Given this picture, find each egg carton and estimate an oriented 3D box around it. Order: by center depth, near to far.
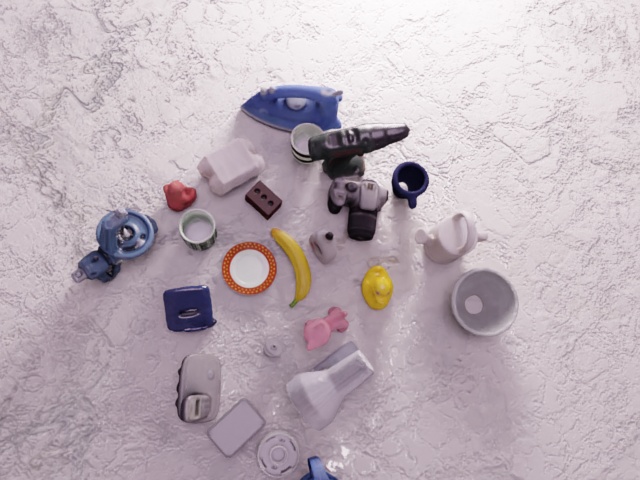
[{"bbox_3d":[-0.213,-0.179,1.384,0.150,0.069,0.107,-33,83,-13],"label":"egg carton"}]

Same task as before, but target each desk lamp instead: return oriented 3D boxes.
[{"bbox_3d":[0.029,0.304,1.231,0.203,0.213,0.118,-35,84,-14],"label":"desk lamp"}]

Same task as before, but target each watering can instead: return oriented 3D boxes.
[{"bbox_3d":[0.312,-0.006,1.351,0.173,0.194,0.101,-24,81,-12],"label":"watering can"}]

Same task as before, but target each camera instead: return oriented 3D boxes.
[{"bbox_3d":[0.090,-0.074,1.385,0.143,0.100,0.137,8,76,-6],"label":"camera"}]

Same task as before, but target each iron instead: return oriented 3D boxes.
[{"bbox_3d":[-0.066,-0.342,1.405,0.258,0.141,0.119,3,77,-7],"label":"iron"}]

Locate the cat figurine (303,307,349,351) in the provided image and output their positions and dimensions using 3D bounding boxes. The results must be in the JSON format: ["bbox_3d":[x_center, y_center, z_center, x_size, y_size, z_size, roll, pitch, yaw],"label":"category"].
[{"bbox_3d":[0.010,0.200,1.302,0.128,0.117,0.067,-31,83,-13],"label":"cat figurine"}]

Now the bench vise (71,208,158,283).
[{"bbox_3d":[-0.441,0.014,1.232,0.121,0.219,0.207,27,75,0],"label":"bench vise"}]

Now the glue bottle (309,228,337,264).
[{"bbox_3d":[0.012,0.005,1.319,0.037,0.173,0.078,-34,83,-13],"label":"glue bottle"}]

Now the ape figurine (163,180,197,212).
[{"bbox_3d":[-0.333,-0.111,1.341,0.078,0.092,0.076,29,75,0],"label":"ape figurine"}]

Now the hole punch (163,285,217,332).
[{"bbox_3d":[-0.291,0.156,1.286,0.109,0.091,0.101,-7,78,-9],"label":"hole punch"}]

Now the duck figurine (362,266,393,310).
[{"bbox_3d":[0.142,0.110,1.357,0.077,0.086,0.104,1,77,-7],"label":"duck figurine"}]

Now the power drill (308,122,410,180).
[{"bbox_3d":[0.081,-0.214,1.360,0.230,0.208,0.075,-10,78,-10],"label":"power drill"}]

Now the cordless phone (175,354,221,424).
[{"bbox_3d":[-0.260,0.313,1.205,0.094,0.185,0.147,0,77,-7],"label":"cordless phone"}]

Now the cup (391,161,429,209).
[{"bbox_3d":[0.216,-0.125,1.417,0.092,0.095,0.118,-4,78,-8],"label":"cup"}]

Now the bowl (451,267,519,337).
[{"bbox_3d":[0.387,0.153,1.386,0.167,0.074,0.167,2,77,-7],"label":"bowl"}]
